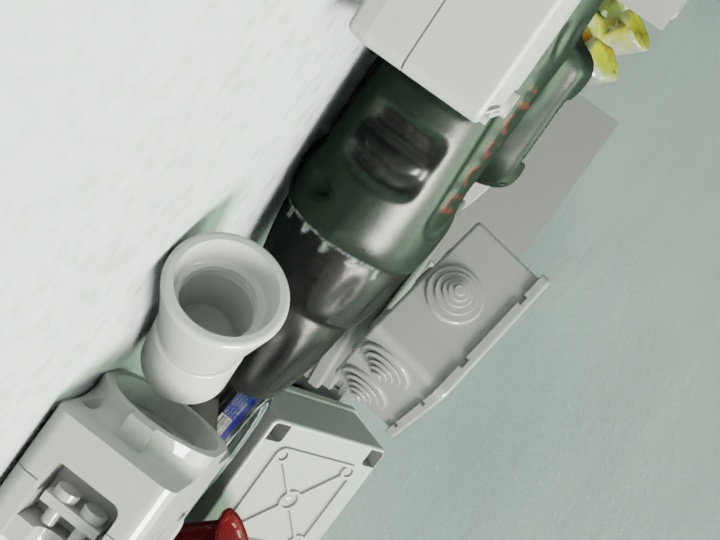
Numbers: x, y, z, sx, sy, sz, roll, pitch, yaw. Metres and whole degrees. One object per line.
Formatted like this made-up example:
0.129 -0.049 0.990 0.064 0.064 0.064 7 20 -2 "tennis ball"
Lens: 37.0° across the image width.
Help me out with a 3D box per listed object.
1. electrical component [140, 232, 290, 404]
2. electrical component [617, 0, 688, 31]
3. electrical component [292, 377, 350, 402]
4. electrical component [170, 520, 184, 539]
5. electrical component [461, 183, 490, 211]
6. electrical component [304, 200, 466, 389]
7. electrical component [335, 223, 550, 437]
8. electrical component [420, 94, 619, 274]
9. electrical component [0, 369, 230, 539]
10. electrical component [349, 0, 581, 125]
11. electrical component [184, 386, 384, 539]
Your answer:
-0.055 0.021 0.383 0.044 0.044 0.065 -50 178 -36 "electrical component"
0.125 -0.175 0.429 0.061 0.089 0.150 -53 175 -12 "electrical component"
-0.035 0.076 0.804 0.186 0.060 0.105 -55 175 17 "electrical component"
-0.100 0.106 0.506 0.079 0.044 0.077 -51 174 -28 "electrical component"
0.074 -0.084 0.702 0.099 0.064 0.099 -53 175 -7 "electrical component"
0.000 0.000 0.641 0.108 0.056 0.108 -50 173 -37 "electrical component"
0.039 0.031 0.552 0.100 0.048 0.099 -44 175 -25 "electrical component"
0.106 -0.069 0.862 0.186 0.105 0.060 -52 175 -16 "electrical component"
-0.086 0.074 0.393 0.055 0.050 0.089 -54 175 2 "electrical component"
0.046 -0.103 0.347 0.096 0.061 0.062 -55 174 16 "electrical component"
-0.059 0.132 0.704 0.109 0.056 0.108 25 106 -44 "electrical component"
